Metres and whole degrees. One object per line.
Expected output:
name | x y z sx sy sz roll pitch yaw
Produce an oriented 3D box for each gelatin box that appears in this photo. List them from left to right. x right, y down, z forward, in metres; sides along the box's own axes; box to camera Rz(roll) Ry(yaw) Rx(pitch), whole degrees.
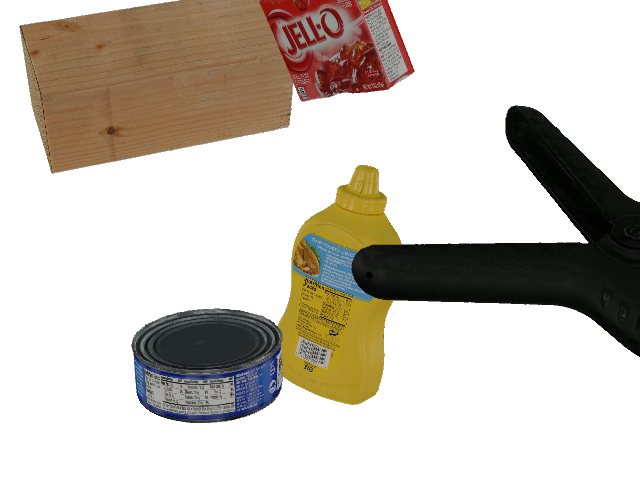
gelatin box | 0.008 -0.129 0.672 0.030 0.073 0.089 -37 24 -33

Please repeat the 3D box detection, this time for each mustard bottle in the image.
mustard bottle | 0.019 0.032 0.877 0.096 0.192 0.058 22 21 30

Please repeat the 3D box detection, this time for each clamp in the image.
clamp | 0.130 0.013 0.485 0.210 0.036 0.164 30 49 31

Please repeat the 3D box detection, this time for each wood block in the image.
wood block | -0.134 -0.135 0.889 0.205 0.090 0.091 -13 -37 -17

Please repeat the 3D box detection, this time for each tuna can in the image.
tuna can | -0.064 0.071 0.612 0.086 0.034 0.086 -1 19 0
